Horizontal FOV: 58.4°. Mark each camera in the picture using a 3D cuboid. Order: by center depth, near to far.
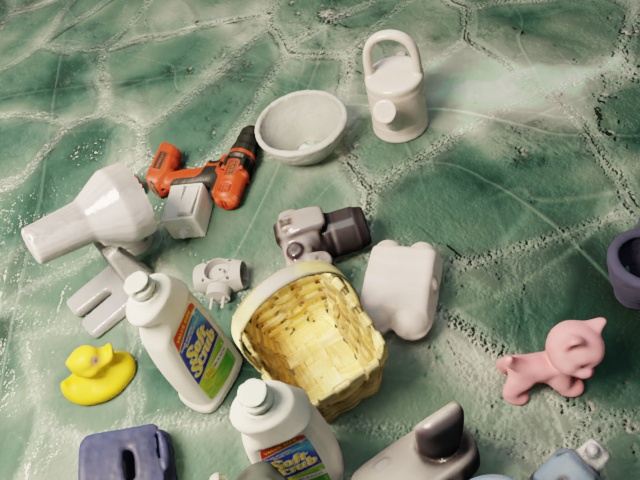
[{"bbox_3d":[0.008,0.003,0.858,0.137,0.101,0.143,-17,52,2],"label":"camera"}]

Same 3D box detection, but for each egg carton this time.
[{"bbox_3d":[0.113,0.068,0.801,0.107,0.069,0.150,4,55,18],"label":"egg carton"}]

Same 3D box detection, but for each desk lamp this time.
[{"bbox_3d":[-0.331,0.013,0.871,0.203,0.214,0.117,-43,55,-17],"label":"desk lamp"}]

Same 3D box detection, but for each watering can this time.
[{"bbox_3d":[0.127,-0.260,0.962,0.101,0.194,0.172,-14,52,5],"label":"watering can"}]

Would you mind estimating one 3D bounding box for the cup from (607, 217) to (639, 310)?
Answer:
[{"bbox_3d":[0.409,0.035,0.730,0.091,0.095,0.118,5,56,18],"label":"cup"}]

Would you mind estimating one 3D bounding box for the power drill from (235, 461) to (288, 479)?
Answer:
[{"bbox_3d":[0.010,0.321,0.553,0.076,0.209,0.228,-43,55,-17],"label":"power drill"}]

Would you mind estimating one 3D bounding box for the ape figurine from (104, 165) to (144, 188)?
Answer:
[{"bbox_3d":[-0.365,-0.096,1.039,0.078,0.092,0.076,-42,55,-16],"label":"ape figurine"}]

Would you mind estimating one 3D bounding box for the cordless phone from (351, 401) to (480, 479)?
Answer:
[{"bbox_3d":[0.097,0.232,0.611,0.148,0.185,0.094,-33,53,-10],"label":"cordless phone"}]

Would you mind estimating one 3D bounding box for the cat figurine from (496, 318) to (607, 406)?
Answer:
[{"bbox_3d":[0.276,0.137,0.675,0.127,0.118,0.067,-13,52,6],"label":"cat figurine"}]

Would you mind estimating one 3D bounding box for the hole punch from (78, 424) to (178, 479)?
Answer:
[{"bbox_3d":[-0.239,0.288,0.720,0.101,0.091,0.108,-22,52,-2],"label":"hole punch"}]

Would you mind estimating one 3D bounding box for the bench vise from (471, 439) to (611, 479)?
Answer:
[{"bbox_3d":[0.189,0.253,0.548,0.121,0.220,0.208,25,64,29],"label":"bench vise"}]

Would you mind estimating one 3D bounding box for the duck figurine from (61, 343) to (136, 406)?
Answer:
[{"bbox_3d":[-0.330,0.186,0.824,0.104,0.086,0.077,-29,52,-7],"label":"duck figurine"}]

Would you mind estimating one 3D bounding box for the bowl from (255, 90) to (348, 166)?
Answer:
[{"bbox_3d":[-0.028,-0.188,1.027,0.167,0.075,0.167,-7,53,10],"label":"bowl"}]
